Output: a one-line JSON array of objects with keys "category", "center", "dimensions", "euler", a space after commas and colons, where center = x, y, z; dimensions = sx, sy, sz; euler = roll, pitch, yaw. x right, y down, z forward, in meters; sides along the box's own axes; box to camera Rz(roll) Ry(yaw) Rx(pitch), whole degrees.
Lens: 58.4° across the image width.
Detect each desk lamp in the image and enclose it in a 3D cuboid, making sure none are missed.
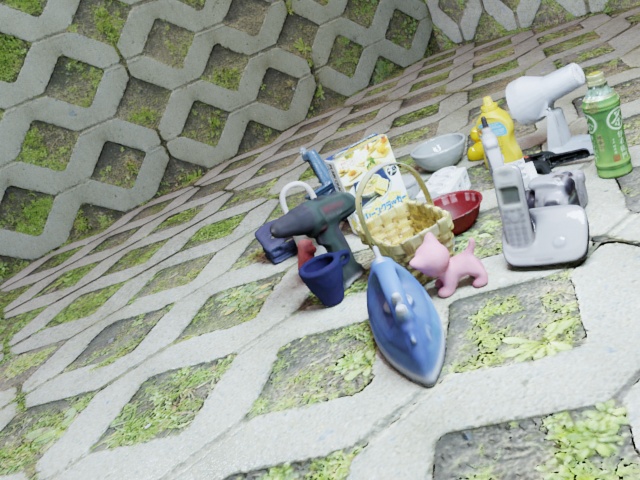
[{"category": "desk lamp", "center": [0.579, -0.314, 1.401], "dimensions": [0.202, 0.214, 0.118], "euler": [-2, 29, 44]}]

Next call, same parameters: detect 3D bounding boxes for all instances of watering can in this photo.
[{"category": "watering can", "center": [-0.032, -0.056, 1.439], "dimensions": [0.101, 0.194, 0.172], "euler": [-35, 24, -29]}]

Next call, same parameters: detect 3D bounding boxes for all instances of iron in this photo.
[{"category": "iron", "center": [0.130, 0.110, 0.930], "dimensions": [0.118, 0.142, 0.258], "euler": [-22, 20, 3]}]

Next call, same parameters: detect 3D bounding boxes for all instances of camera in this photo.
[{"category": "camera", "center": [0.443, -0.084, 1.138], "dimensions": [0.136, 0.101, 0.143], "euler": [-4, 28, 42]}]

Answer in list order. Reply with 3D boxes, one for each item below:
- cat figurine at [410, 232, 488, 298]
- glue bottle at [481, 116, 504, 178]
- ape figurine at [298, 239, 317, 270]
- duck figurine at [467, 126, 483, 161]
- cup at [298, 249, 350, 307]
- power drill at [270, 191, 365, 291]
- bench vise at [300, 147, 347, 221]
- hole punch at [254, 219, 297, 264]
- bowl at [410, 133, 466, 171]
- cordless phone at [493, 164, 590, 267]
[{"category": "cat figurine", "center": [0.228, 0.037, 1.040], "dimensions": [0.127, 0.118, 0.067], "euler": [-20, 21, 8]}, {"category": "glue bottle", "center": [0.419, -0.219, 1.394], "dimensions": [0.037, 0.173, 0.078], "euler": [-19, 21, 13]}, {"category": "ape figurine", "center": [-0.023, 0.040, 1.337], "dimensions": [0.076, 0.092, 0.077], "euler": [-22, 20, 3]}, {"category": "duck figurine", "center": [0.455, -0.283, 1.640], "dimensions": [0.077, 0.086, 0.105], "euler": [2, 32, 49]}, {"category": "cup", "center": [0.023, 0.080, 1.184], "dimensions": [0.118, 0.095, 0.091], "euler": [-31, 22, -21]}, {"category": "power drill", "center": [0.011, 0.004, 1.222], "dimensions": [0.075, 0.209, 0.230], "euler": [-1, 30, 46]}, {"category": "bench vise", "center": [0.030, -0.169, 1.615], "dimensions": [0.206, 0.220, 0.122], "euler": [-6, 27, 39]}, {"category": "hole punch", "center": [-0.106, -0.002, 1.533], "dimensions": [0.109, 0.091, 0.100], "euler": [-29, 21, -16]}, {"category": "bowl", "center": [0.353, -0.248, 1.677], "dimensions": [0.167, 0.075, 0.167], "euler": [-20, 21, 8]}, {"category": "cordless phone", "center": [0.379, -0.048, 0.994], "dimensions": [0.147, 0.185, 0.094], "euler": [-9, 25, 34]}]
